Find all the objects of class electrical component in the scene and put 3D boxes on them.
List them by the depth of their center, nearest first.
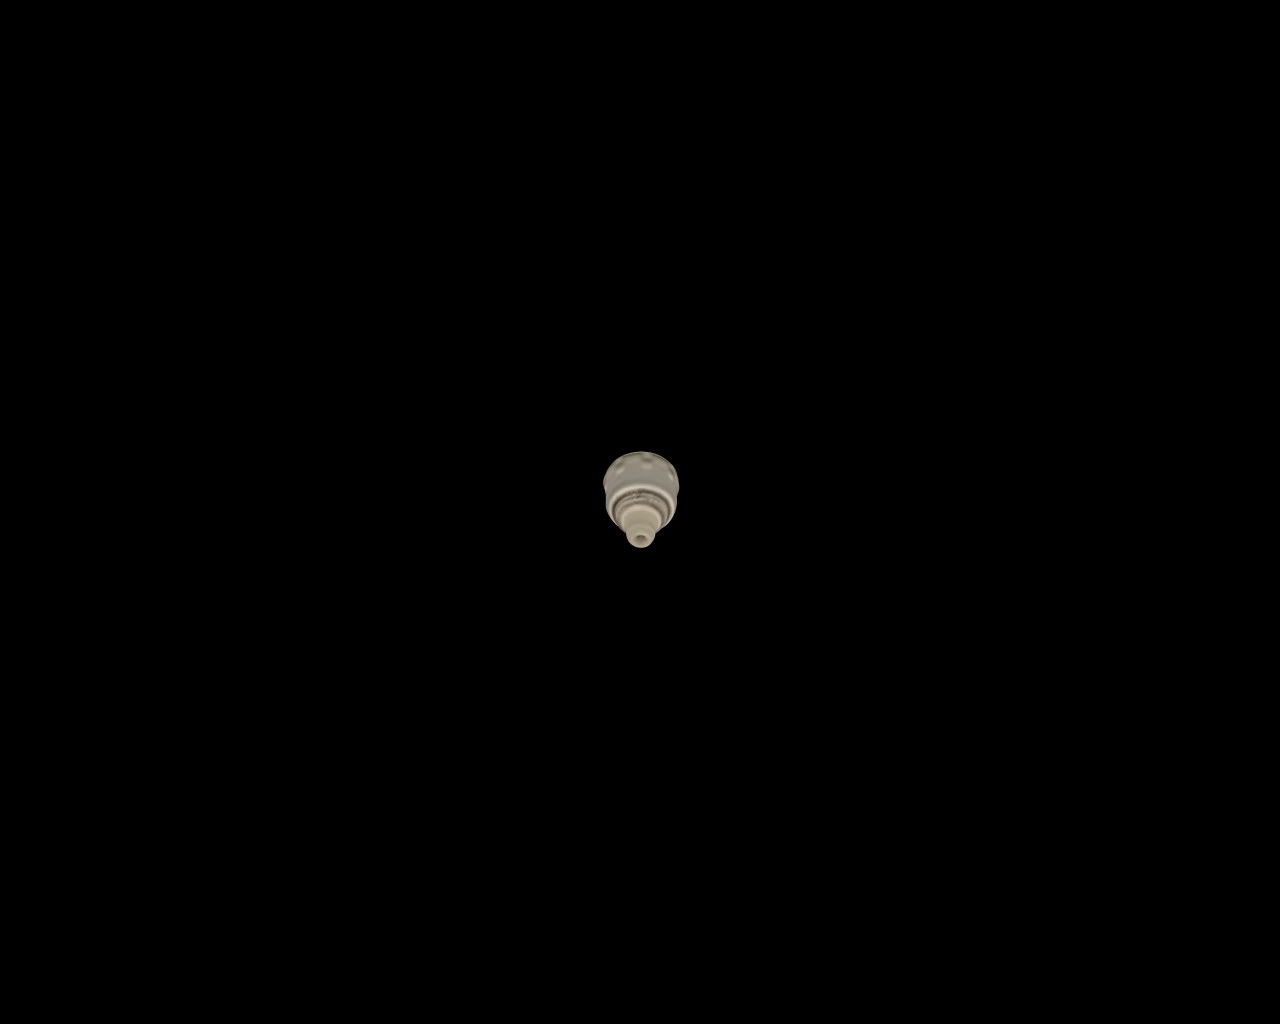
[{"bbox_3d":[0.001,-0.003,0.650,0.048,0.048,0.062,0,40,0],"label":"electrical component"}]
